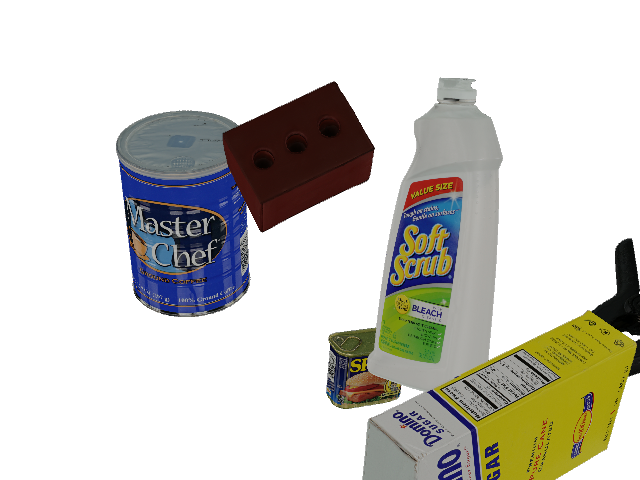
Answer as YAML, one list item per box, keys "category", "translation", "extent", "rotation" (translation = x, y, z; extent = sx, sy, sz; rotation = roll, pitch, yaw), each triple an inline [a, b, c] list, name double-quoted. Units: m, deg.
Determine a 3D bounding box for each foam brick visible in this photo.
- category: "foam brick"
  translation: [-0.014, -0.050, 0.648]
  extent: [0.078, 0.053, 0.051]
  rotation: [-27, -15, -8]

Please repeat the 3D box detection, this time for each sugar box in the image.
- category: "sugar box"
  translation: [0.104, 0.114, 0.623]
  extent: [0.175, 0.093, 0.048]
  rotation: [-23, 42, -32]

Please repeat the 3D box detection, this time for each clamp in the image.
- category: "clamp"
  translation: [0.290, 0.062, 0.983]
  extent: [0.171, 0.039, 0.120]
  rotation: [-35, 40, -26]

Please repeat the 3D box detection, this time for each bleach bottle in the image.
- category: "bleach bottle"
  translation: [0.096, -0.006, 0.870]
  extent: [0.103, 0.251, 0.067]
  rotation: [13, 15, 41]

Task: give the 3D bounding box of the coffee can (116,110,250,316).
- category: "coffee can"
  translation: [-0.111, -0.023, 0.887]
  extent: [0.103, 0.140, 0.103]
  rotation: [0, 34, 0]

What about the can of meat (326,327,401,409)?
- category: "can of meat"
  translation: [0.059, 0.165, 1.377]
  extent: [0.102, 0.084, 0.057]
  rotation: [-5, 26, -21]
